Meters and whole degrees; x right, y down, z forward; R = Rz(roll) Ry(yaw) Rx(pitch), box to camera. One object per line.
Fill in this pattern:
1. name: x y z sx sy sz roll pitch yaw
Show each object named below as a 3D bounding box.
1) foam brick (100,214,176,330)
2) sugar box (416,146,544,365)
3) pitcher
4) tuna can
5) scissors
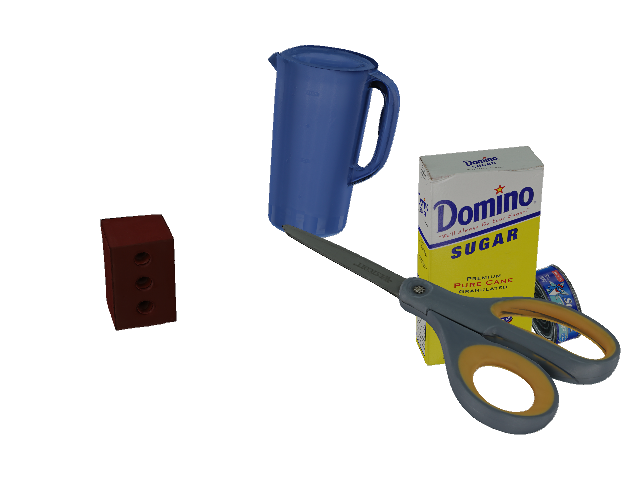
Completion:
1. foam brick: -0.149 0.025 0.873 0.053 0.078 0.051 -8 27 -17
2. sugar box: 0.127 0.015 0.868 0.093 0.176 0.048 -6 31 -7
3. pitcher: 0.005 -0.128 1.413 0.144 0.243 0.149 -2 24 -21
4. tuna can: 0.254 0.072 1.180 0.033 0.086 0.086 -18 3 -9
5. scissors: 0.051 0.043 0.556 0.202 0.016 0.096 15 42 20
